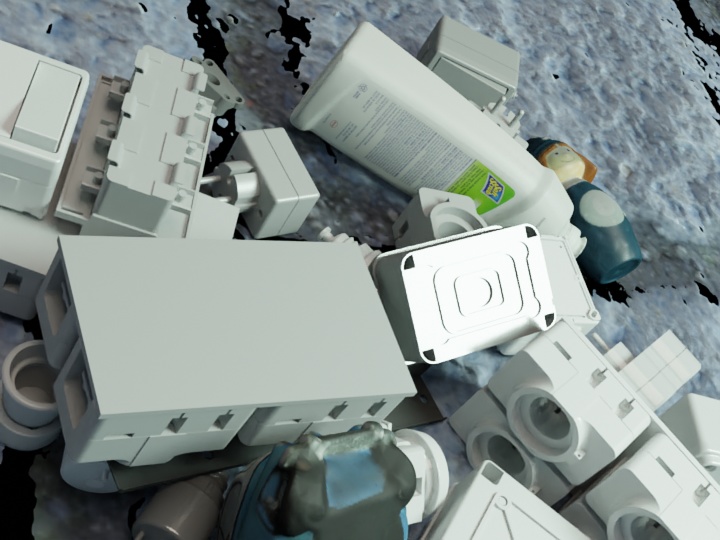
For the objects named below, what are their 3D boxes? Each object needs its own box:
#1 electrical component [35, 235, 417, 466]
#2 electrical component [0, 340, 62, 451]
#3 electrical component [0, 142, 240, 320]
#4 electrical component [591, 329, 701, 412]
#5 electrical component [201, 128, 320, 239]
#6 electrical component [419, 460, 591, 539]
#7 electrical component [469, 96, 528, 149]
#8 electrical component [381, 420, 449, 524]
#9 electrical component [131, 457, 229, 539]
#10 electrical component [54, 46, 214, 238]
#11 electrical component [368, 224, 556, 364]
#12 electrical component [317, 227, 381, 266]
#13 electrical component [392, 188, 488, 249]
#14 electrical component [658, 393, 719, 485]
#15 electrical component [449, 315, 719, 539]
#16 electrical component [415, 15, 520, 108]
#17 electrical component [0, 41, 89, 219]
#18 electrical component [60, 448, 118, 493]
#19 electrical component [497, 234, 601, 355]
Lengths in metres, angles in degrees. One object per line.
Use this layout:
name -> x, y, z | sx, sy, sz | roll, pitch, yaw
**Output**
electrical component -> -0.075, 0.043, 0.600 | 0.186, 0.060, 0.105 | 1, 54, -34
electrical component -> -0.184, 0.072, 0.608 | 0.045, 0.055, 0.045 | 16, 49, -19
electrical component -> -0.182, -0.017, 0.676 | 0.186, 0.060, 0.105 | 21, 48, -15
electrical component -> 0.199, 0.080, 0.827 | 0.138, 0.052, 0.073 | -28, 73, -41
electrical component -> -0.082, -0.061, 0.777 | 0.077, 0.047, 0.065 | -12, 62, -36
electrical component -> 0.088, 0.195, 0.670 | 0.109, 0.056, 0.108 | 38, 46, 1
electrical component -> 0.110, -0.115, 0.911 | 0.066, 0.076, 0.047 | 37, 46, 0
electrical component -> 0.018, 0.130, 0.674 | 0.057, 0.058, 0.078 | -3, 99, -36
electrical component -> -0.098, 0.135, 0.620 | 0.040, 0.040, 0.078 | 35, 46, -2
electrical component -> -0.132, -0.075, 0.662 | 0.079, 0.063, 0.121 | 19, 48, -17
electrical component -> 0.069, 0.016, 0.743 | 0.113, 0.057, 0.078 | -14, 93, -25
electrical component -> 0.000, 0.000, 0.782 | 0.078, 0.040, 0.040 | 45, 46, 9
electrical component -> 0.064, -0.013, 0.819 | 0.050, 0.055, 0.089 | 9, 52, -24
electrical component -> 0.249, 0.146, 0.767 | 0.109, 0.108, 0.056 | 15, 47, -20
electrical component -> 0.156, 0.139, 0.719 | 0.060, 0.105, 0.186 | -30, 74, -41
electrical component -> 0.098, -0.168, 0.955 | 0.096, 0.061, 0.061 | 23, 47, -13
electrical component -> -0.200, -0.091, 0.635 | 0.062, 0.061, 0.096 | 18, 48, -17
electrical component -> -0.148, 0.092, 0.624 | 0.040, 0.040, 0.078 | 16, 49, -19
electrical component -> 0.134, 0.026, 0.825 | 0.062, 0.061, 0.096 | 3, 54, -28
